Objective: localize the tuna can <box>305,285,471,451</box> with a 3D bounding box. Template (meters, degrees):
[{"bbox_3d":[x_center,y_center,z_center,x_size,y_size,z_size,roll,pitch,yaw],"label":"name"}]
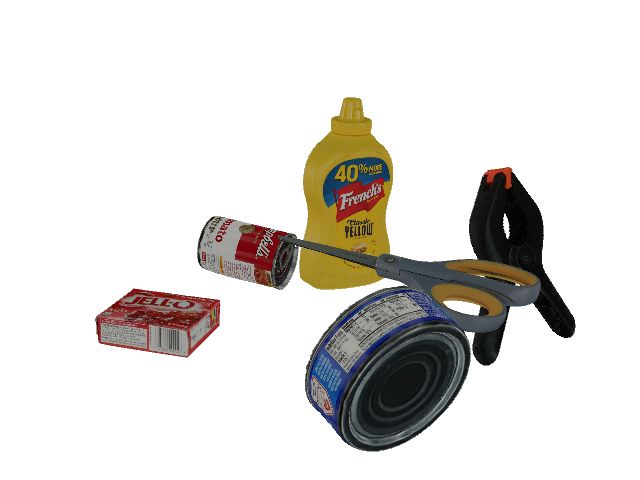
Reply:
[{"bbox_3d":[0.037,0.068,0.559,0.085,0.086,0.034,0,31,-38],"label":"tuna can"}]

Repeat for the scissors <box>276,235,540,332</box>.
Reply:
[{"bbox_3d":[0.053,0.028,0.759,0.202,0.016,0.096,7,26,13],"label":"scissors"}]

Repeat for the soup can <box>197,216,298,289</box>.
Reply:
[{"bbox_3d":[-0.086,0.013,1.261,0.102,0.068,0.068,14,5,20],"label":"soup can"}]

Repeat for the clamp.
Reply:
[{"bbox_3d":[0.163,0.025,0.942,0.120,0.171,0.039,-24,8,-40],"label":"clamp"}]

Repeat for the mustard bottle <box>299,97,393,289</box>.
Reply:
[{"bbox_3d":[0.028,-0.049,1.086,0.096,0.192,0.058,-7,19,-27],"label":"mustard bottle"}]

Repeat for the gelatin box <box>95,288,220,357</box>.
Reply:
[{"bbox_3d":[-0.143,0.071,0.948,0.089,0.030,0.073,7,19,16],"label":"gelatin box"}]
